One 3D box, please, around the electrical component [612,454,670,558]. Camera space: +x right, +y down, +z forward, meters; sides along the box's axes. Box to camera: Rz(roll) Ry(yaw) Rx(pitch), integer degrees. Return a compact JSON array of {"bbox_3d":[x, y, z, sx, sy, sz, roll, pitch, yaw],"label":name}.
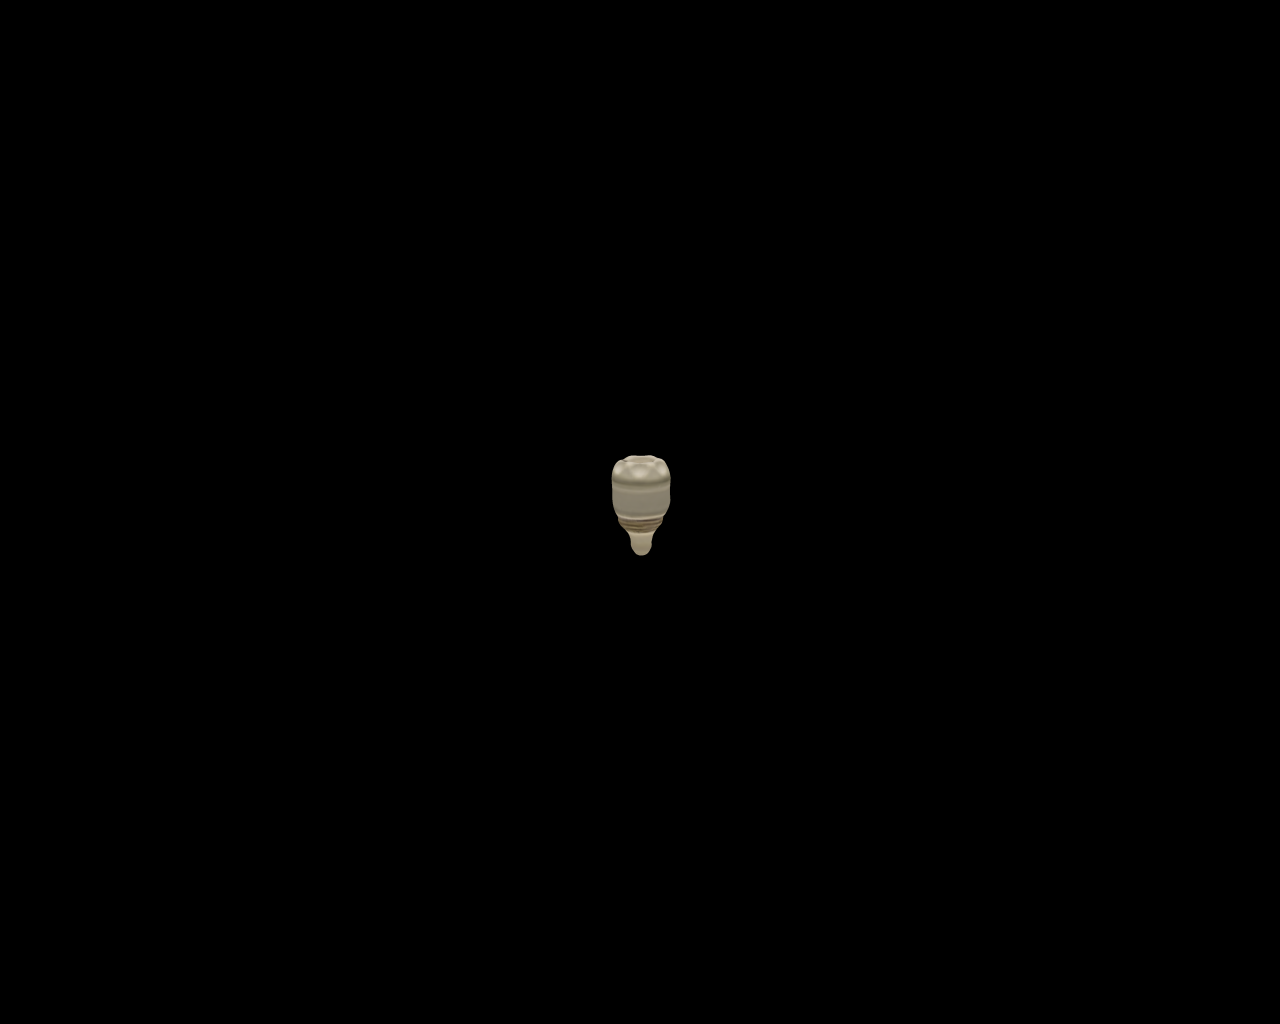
[{"bbox_3d":[0.001,-0.003,0.650,0.035,0.061,0.035,0,16,0],"label":"electrical component"}]
